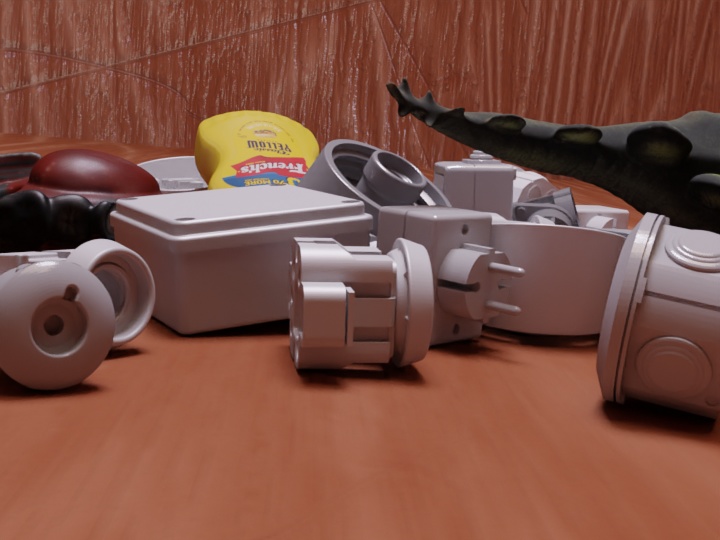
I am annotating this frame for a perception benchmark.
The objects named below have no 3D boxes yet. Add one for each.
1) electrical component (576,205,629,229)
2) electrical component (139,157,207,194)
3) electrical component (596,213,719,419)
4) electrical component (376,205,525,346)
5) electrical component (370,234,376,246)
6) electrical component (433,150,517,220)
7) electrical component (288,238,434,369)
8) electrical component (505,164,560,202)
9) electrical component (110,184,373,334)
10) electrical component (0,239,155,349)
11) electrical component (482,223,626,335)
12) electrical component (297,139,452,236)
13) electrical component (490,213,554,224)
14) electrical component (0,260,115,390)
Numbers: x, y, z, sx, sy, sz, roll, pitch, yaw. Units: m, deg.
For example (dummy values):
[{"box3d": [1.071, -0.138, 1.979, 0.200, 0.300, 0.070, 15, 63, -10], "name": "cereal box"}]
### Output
[{"box3d": [0.209, -0.030, 0.949, 0.083, 0.047, 0.076, -1, 11, -37], "name": "electrical component"}, {"box3d": [-0.147, -0.062, 0.894, 0.099, 0.064, 0.099, 5, 8, -1], "name": "electrical component"}, {"box3d": [0.130, 0.020, 0.443, 0.051, 0.080, 0.080, 13, 10, 19], "name": "electrical component"}, {"box3d": [0.050, 0.005, 0.538, 0.077, 0.065, 0.047, 13, 12, 43], "name": "electrical component"}, {"box3d": [0.000, 0.000, 0.624, 0.043, 0.043, 0.081, 3, 8, -15], "name": "electrical component"}, {"box3d": [0.082, -0.048, 0.821, 0.061, 0.096, 0.061, 0, 8, -4], "name": "electrical component"}, {"box3d": [0.000, 0.014, 0.476, 0.057, 0.058, 0.078, 1, 8, -9], "name": "electrical component"}, {"box3d": [0.132, -0.047, 0.913, 0.080, 0.080, 0.051, -2, 16, -40], "name": "electrical component"}, {"box3d": [-0.064, -0.009, 0.571, 0.109, 0.056, 0.109, -8, 13, -28], "name": "electrical component"}, {"box3d": [-0.124, 0.010, 0.471, 0.055, 0.048, 0.066, 2, 5, 37], "name": "electrical component"}, {"box3d": [0.097, 0.001, 0.597, 0.099, 0.064, 0.099, 5, 9, -1], "name": "electrical component"}, {"box3d": [0.012, -0.043, 0.710, 0.108, 0.060, 0.108, 25, 26, -14], "name": "electrical component"}, {"box3d": [0.092, -0.008, 0.681, 0.057, 0.058, 0.078, 5, -2, -3], "name": "electrical component"}, {"box3d": [-0.126, 0.019, 0.414, 0.048, 0.048, 0.062, -1, 3, -35], "name": "electrical component"}]
